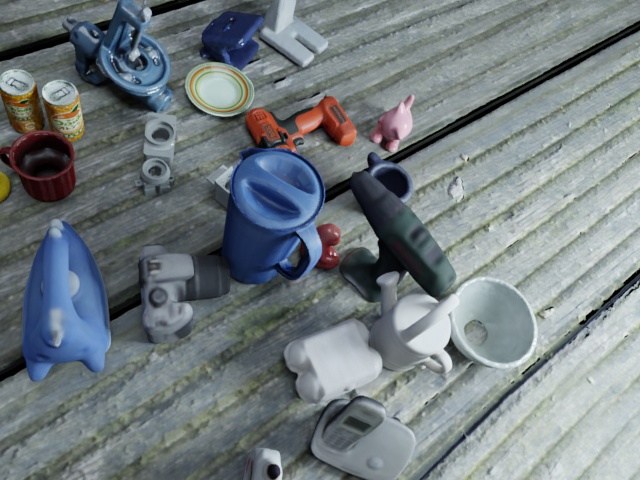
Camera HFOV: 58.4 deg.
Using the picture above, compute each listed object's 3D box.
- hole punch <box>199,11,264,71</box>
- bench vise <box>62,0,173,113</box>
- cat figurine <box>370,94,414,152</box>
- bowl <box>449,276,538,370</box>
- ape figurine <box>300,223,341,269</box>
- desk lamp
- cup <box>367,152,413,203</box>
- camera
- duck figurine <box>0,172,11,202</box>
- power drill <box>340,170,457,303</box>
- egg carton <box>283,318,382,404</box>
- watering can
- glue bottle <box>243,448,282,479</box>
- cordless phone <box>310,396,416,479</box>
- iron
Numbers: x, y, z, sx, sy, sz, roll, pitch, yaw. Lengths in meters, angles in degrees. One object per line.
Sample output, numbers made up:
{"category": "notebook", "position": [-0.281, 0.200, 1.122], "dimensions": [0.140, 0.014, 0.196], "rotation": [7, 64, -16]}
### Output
{"category": "hole punch", "position": [-0.177, -0.407, 1.136], "dimensions": [0.101, 0.091, 0.109], "rotation": [29, 60, -1]}
{"category": "bench vise", "position": [-0.349, -0.328, 0.970], "dimensions": [0.207, 0.219, 0.121], "rotation": [16, 61, -9]}
{"category": "cat figurine", "position": [0.155, -0.238, 1.136], "dimensions": [0.067, 0.117, 0.128], "rotation": [32, 60, 1]}
{"category": "bowl", "position": [0.289, 0.153, 1.005], "dimensions": [0.168, 0.074, 0.167], "rotation": [7, 62, -13]}
{"category": "ape figurine", "position": [0.009, 0.004, 0.986], "dimensions": [0.076, 0.092, 0.078], "rotation": [11, 62, -11]}
{"category": "desk lamp", "position": [-0.060, -0.498, 1.146], "dimensions": [0.203, 0.213, 0.118], "rotation": [36, 60, 3]}
{"category": "cup", "position": [0.108, -0.095, 1.063], "dimensions": [0.092, 0.095, 0.117], "rotation": [-19, 71, -24]}
{"category": "camera", "position": [-0.206, 0.072, 0.882], "dimensions": [0.137, 0.100, 0.143], "rotation": [-5, 66, -19]}
{"category": "duck figurine", "position": [-0.538, -0.097, 0.875], "dimensions": [0.105, 0.086, 0.077], "rotation": [-4, 65, -18]}
{"category": "power drill", "position": [0.108, 0.015, 0.942], "dimensions": [0.229, 0.208, 0.076], "rotation": [43, 61, 7]}
{"category": "egg carton", "position": [0.022, 0.192, 0.908], "dimensions": [0.151, 0.069, 0.107], "rotation": [-19, 71, -24]}
{"category": "watering can", "position": [0.149, 0.131, 0.905], "dimensions": [0.173, 0.194, 0.101], "rotation": [34, 60, 2]}
{"category": "glue bottle", "position": [-0.073, 0.312, 0.760], "dimensions": [0.037, 0.173, 0.078], "rotation": [9, 62, -12]}
{"category": "cordless phone", "position": [0.076, 0.277, 0.814], "dimensions": [0.147, 0.185, 0.094], "rotation": [22, 60, -5]}
{"category": "iron", "position": [-0.370, 0.059, 0.815], "dimensions": [0.119, 0.141, 0.258], "rotation": [-6, 66, -19]}
